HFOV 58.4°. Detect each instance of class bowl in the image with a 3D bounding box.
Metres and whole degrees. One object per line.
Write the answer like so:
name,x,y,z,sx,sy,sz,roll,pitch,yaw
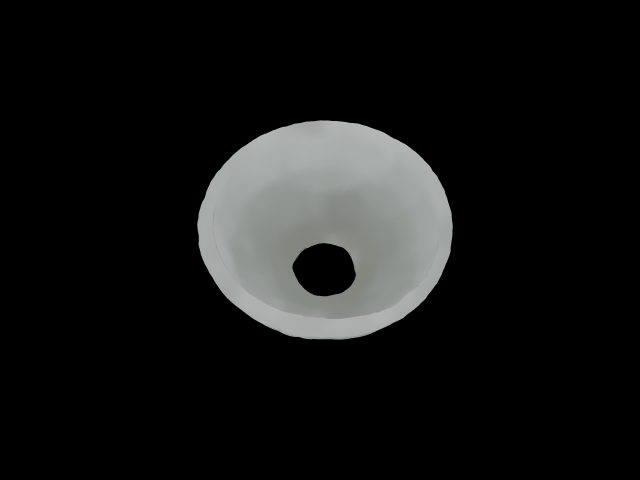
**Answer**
bowl,0.004,0.001,0.400,0.167,0.075,0.167,0,58,0
